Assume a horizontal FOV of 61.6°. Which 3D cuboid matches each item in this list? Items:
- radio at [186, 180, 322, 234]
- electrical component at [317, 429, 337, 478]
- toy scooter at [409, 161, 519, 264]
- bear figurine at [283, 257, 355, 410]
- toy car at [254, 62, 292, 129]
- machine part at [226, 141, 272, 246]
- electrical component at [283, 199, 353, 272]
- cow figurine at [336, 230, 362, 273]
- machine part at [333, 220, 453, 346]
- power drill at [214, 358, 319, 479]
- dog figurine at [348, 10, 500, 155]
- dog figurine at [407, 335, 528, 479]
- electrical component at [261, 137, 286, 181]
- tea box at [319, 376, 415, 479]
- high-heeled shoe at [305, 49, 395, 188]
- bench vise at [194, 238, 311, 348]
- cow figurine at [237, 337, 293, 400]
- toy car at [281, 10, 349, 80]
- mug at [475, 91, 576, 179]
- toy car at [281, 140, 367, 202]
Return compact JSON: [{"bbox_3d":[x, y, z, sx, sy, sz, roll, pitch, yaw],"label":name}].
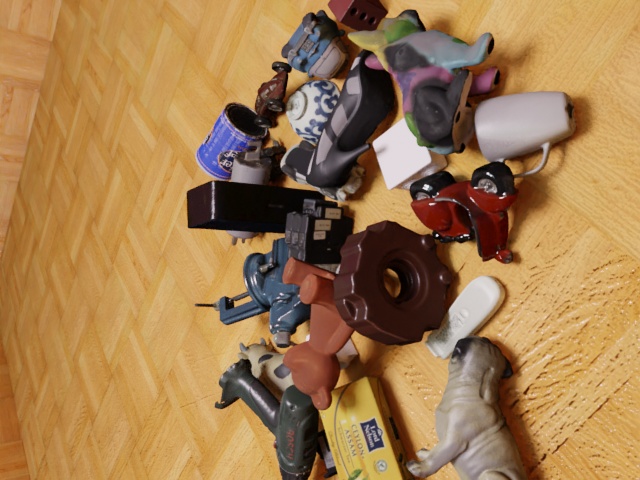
[{"bbox_3d":[-0.120,-0.055,0.979,0.131,0.229,0.073,-7,81,52],"label":"radio"},{"bbox_3d":[0.027,0.336,0.920,0.075,0.047,0.119,-35,64,41],"label":"electrical component"},{"bbox_3d":[0.201,-0.030,0.731,0.184,0.075,0.135,-2,115,62],"label":"toy scooter"},{"bbox_3d":[-0.013,0.142,0.802,0.195,0.132,0.120,-65,26,8],"label":"bear figurine"},{"bbox_3d":[-0.098,-0.280,1.048,0.202,0.053,0.089,178,104,-76],"label":"toy car"},{"bbox_3d":[-0.147,-0.090,1.092,0.079,0.079,0.243,45,133,40],"label":"machine part"},{"bbox_3d":[-0.002,-0.003,0.926,0.058,0.115,0.134,11,95,44],"label":"electrical component"},{"bbox_3d":[0.069,0.042,0.875,0.068,0.098,0.167,32,115,0],"label":"cow figurine"},{"bbox_3d":[0.104,0.060,0.753,0.056,0.179,0.179,-26,68,59],"label":"machine part"},{"bbox_3d":[-0.091,0.319,0.935,0.208,0.086,0.231,35,128,33],"label":"power drill"},{"bbox_3d":[0.130,-0.231,0.760,0.219,0.108,0.191,25,88,33],"label":"dog figurine"},{"bbox_3d":[0.221,0.237,0.687,0.172,0.121,0.190,28,91,11],"label":"dog figurine"},{"bbox_3d":[-0.108,-0.162,1.111,0.102,0.045,0.078,-36,90,44],"label":"electrical component"},{"bbox_3d":[0.069,0.309,0.836,0.098,0.068,0.170,-28,65,16],"label":"tea box"},{"bbox_3d":[0.042,-0.203,0.896,0.145,0.086,0.249,-22,50,46],"label":"high-heeled shoe"},{"bbox_3d":[-0.110,0.115,1.018,0.241,0.128,0.223,-22,62,27],"label":"bench vise"},{"bbox_3d":[-0.090,0.250,1.029,0.195,0.085,0.127,-18,80,48],"label":"cow figurine"},{"bbox_3d":[0.002,-0.335,0.949,0.109,0.103,0.162,-51,7,19],"label":"toy car"},{"bbox_3d":[0.260,-0.136,0.673,0.107,0.080,0.109,-11,76,38],"label":"mug"},{"bbox_3d":[0.002,-0.124,0.964,0.202,0.056,0.073,30,82,44],"label":"toy car"}]
